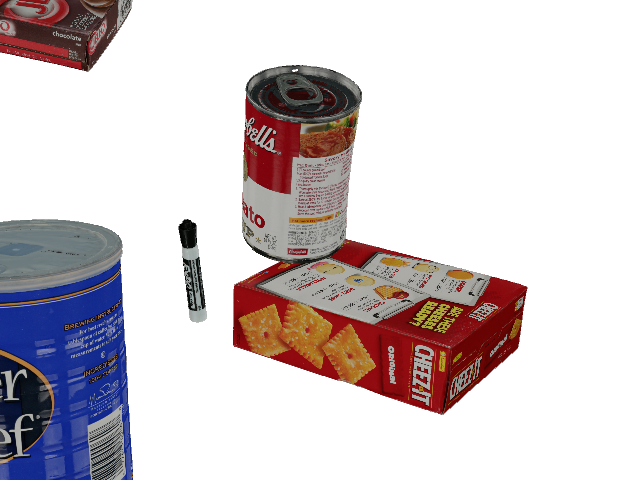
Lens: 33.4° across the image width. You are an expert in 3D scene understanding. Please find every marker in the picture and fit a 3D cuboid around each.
[{"bbox_3d":[-0.135,0.032,1.123,0.020,0.121,0.020,-2,31,1],"label":"marker"}]

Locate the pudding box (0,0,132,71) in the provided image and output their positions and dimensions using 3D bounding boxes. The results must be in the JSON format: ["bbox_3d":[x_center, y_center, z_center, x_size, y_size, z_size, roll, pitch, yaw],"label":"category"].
[{"bbox_3d":[-0.201,-0.178,0.819,0.090,0.039,0.113,13,37,2],"label":"pudding box"}]

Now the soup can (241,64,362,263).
[{"bbox_3d":[-0.013,-0.046,0.647,0.068,0.102,0.068,3,35,-2],"label":"soup can"}]

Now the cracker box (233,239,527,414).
[{"bbox_3d":[0.053,0.069,0.959,0.214,0.072,0.163,15,24,29],"label":"cracker box"}]

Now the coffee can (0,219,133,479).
[{"bbox_3d":[-0.149,0.069,0.543,0.103,0.140,0.103,0,16,0],"label":"coffee can"}]
